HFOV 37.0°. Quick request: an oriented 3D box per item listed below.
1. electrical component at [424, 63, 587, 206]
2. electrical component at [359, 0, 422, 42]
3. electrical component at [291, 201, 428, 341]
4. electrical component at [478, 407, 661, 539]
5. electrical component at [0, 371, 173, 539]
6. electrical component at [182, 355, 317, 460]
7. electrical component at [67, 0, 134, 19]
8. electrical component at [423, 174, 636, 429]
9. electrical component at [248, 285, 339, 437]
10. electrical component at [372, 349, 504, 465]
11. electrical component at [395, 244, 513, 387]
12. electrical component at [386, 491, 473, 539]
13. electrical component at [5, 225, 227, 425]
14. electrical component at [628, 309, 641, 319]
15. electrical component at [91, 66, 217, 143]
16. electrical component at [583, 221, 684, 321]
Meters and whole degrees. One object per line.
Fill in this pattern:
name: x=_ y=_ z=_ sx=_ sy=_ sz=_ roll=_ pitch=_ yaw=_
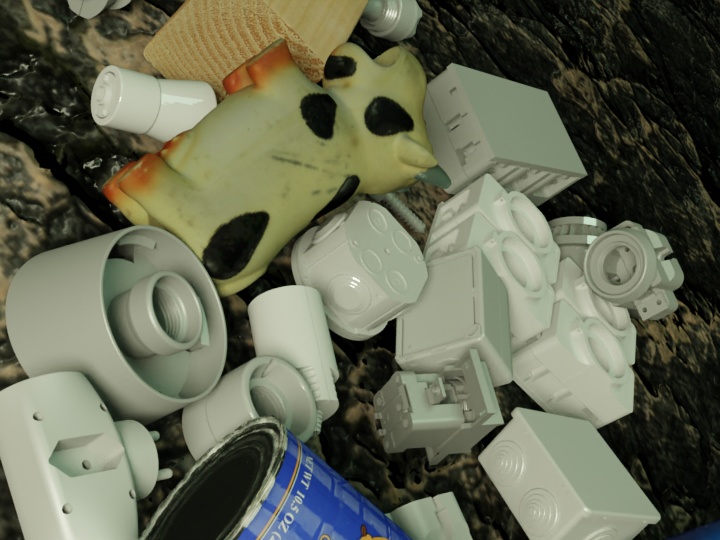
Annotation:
electrical component: x=0.114 y=-0.108 z=0.908 sx=0.150 sy=0.062 sz=0.089 roll=2 pitch=60 yaw=-50
electrical component: x=0.019 y=-0.216 z=0.898 sx=0.062 sy=0.043 sz=0.043 roll=1 pitch=61 yaw=-49
electrical component: x=0.000 y=0.000 z=0.684 sx=0.080 sy=0.051 sz=0.080 roll=32 pitch=40 yaw=-31
electrical component: x=0.136 y=0.143 z=0.712 sx=0.100 sy=0.048 sz=0.099 roll=16 pitch=30 yaw=-42
electrical component: x=-0.116 y=0.087 z=0.473 sx=0.079 sy=0.043 sz=0.077 roll=-1 pitch=63 yaw=-51
electrical component: x=-0.056 y=0.076 z=0.554 sx=0.055 sy=0.047 sz=0.055 roll=31 pitch=41 yaw=-32
electrical component: x=-0.152 y=-0.184 z=0.659 sx=0.043 sy=0.043 sz=0.081 roll=47 pitch=35 yaw=-12
electrical component: x=0.135 y=0.026 z=0.821 sx=0.186 sy=0.060 sz=0.105 roll=44 pitch=36 yaw=-17
electrical component: x=-0.035 y=0.054 z=0.602 sx=0.043 sy=0.043 sz=0.081 roll=16 pitch=50 yaw=-44
electrical component: x=0.045 y=0.085 z=0.653 sx=0.064 sy=0.081 sz=0.042 roll=1 pitch=58 yaw=-24
electrical component: x=0.064 y=0.033 z=0.718 sx=0.061 sy=0.062 sz=0.096 roll=53 pitch=29 yaw=-39
electrical component: x=0.033 y=0.160 z=0.585 sx=0.078 sy=0.058 sz=0.057 roll=2 pitch=58 yaw=-51
electrical component: x=-0.115 y=0.027 z=0.530 sx=0.099 sy=0.064 sz=0.099 roll=40 pitch=40 yaw=-44
electrical component: x=0.233 y=-0.001 z=0.980 sx=0.077 sy=0.043 sz=0.079 roll=22 pitch=46 yaw=-40
electrical component: x=-0.122 y=-0.095 z=0.625 sx=0.065 sy=0.044 sz=0.044 roll=9 pitch=55 yaw=-42
electrical component: x=0.208 y=-0.001 z=0.826 sx=0.057 sy=0.058 sz=0.078 roll=9 pitch=55 yaw=-51
